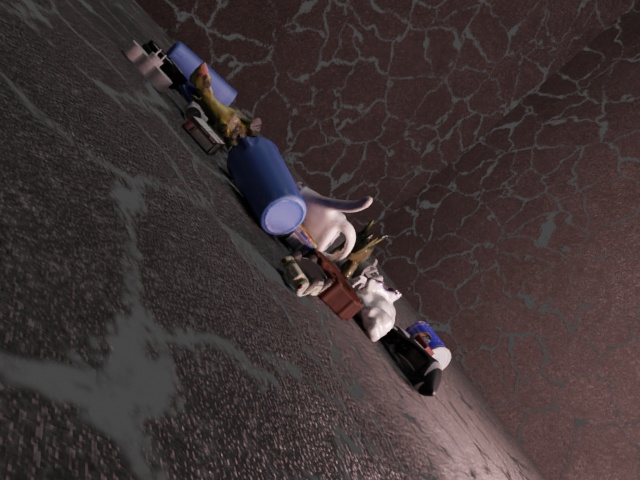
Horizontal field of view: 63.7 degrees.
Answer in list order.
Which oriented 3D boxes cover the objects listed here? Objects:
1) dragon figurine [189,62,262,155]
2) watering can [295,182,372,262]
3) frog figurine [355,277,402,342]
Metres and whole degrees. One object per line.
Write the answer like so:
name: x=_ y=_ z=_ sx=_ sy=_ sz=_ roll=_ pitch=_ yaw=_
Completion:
dragon figurine: x=-0.273 y=-0.327 z=1.479 sx=0.246 sy=0.123 sz=0.401 roll=43 pitch=-19 yaw=27
watering can: x=0.004 y=-0.065 z=1.292 sx=0.225 sy=0.106 sz=0.340 roll=38 pitch=-33 yaw=7
frog figurine: x=0.135 y=0.190 z=1.295 sx=0.135 sy=0.122 sz=0.163 roll=51 pitch=39 yaw=-36
